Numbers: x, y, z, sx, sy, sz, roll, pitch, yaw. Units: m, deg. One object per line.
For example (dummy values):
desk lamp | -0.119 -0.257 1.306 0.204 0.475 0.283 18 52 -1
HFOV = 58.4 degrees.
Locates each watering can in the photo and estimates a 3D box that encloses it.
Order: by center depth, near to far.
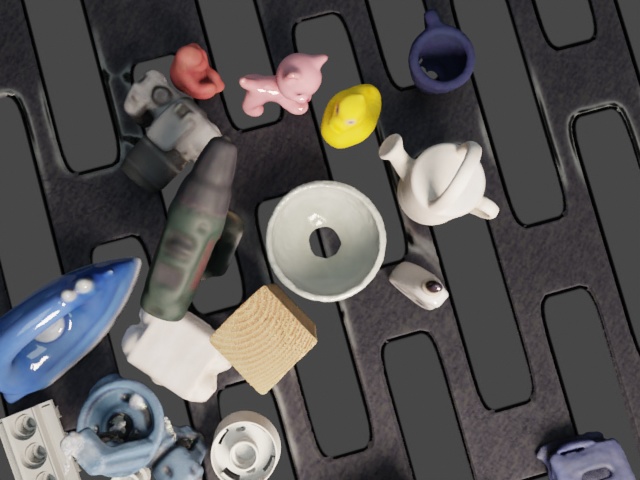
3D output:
watering can | 0.159 -0.079 0.763 0.173 0.194 0.101 8 86 -1

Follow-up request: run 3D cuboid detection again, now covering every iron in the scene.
iron | -0.358 0.106 0.762 0.258 0.141 0.118 -41 89 -4

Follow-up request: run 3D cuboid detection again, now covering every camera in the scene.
camera | -0.225 -0.144 0.801 0.143 0.100 0.137 42 86 1

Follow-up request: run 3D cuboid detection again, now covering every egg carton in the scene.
egg carton | -0.197 0.153 0.801 0.150 0.069 0.107 33 86 0

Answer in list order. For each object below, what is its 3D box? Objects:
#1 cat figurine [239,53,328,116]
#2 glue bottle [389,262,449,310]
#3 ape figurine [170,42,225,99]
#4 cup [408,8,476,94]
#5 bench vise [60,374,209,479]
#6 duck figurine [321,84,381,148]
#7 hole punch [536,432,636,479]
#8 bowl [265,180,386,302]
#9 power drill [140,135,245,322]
cat figurine | -0.052 -0.222 0.802 0.128 0.117 0.067 -5 87 -2
glue bottle | 0.139 0.062 0.765 0.078 0.173 0.037 41 86 1
ape figurine | -0.179 -0.245 0.812 0.076 0.092 0.078 1 87 -2
cup | 0.163 -0.260 0.823 0.091 0.095 0.118 -14 87 -2
bench vise | -0.223 0.254 0.719 0.207 0.219 0.121 24 86 0
duck figurine | 0.047 -0.185 0.820 0.077 0.086 0.104 43 86 1
hole punch | 0.376 0.331 0.799 0.108 0.091 0.101 -14 87 -2
bowl | 0.007 0.003 0.813 0.167 0.074 0.167 0 87 -2
power drill | -0.154 -0.010 0.742 0.075 0.208 0.230 21 86 0
